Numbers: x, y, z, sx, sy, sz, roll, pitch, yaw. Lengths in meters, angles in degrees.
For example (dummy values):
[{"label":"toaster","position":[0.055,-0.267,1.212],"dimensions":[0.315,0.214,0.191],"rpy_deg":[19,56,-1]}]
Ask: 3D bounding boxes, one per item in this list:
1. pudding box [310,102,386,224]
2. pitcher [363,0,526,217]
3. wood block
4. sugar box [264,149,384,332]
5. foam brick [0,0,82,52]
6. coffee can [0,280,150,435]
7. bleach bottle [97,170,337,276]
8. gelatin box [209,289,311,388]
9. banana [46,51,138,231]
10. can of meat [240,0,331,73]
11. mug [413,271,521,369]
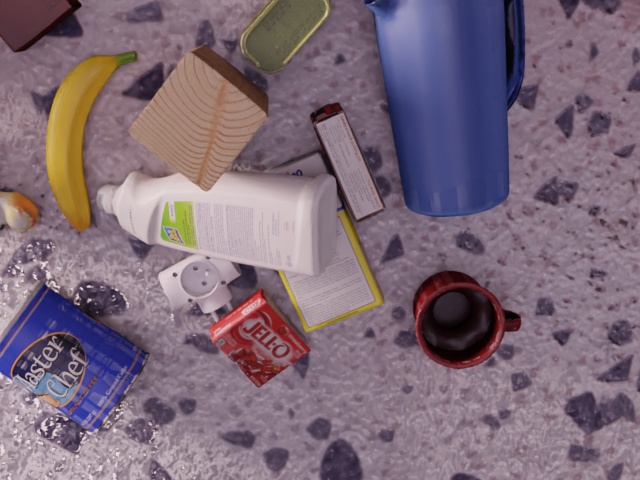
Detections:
[{"label":"pudding box","position":[0.027,-0.081,1.089],"dimensions":[0.039,0.090,0.113],"rpy_deg":[-25,102,4]},{"label":"pitcher","position":[0.135,-0.154,1.067],"dimensions":[0.149,0.145,0.243],"rpy_deg":[-5,106,12]},{"label":"wood block","position":[-0.109,-0.122,1.017],"dimensions":[0.090,0.206,0.091],"rpy_deg":[38,98,-10]},{"label":"sugar box","position":[-0.007,0.001,1.129],"dimensions":[0.093,0.048,0.176],"rpy_deg":[-22,99,6]},{"label":"foam brick","position":[-0.288,-0.231,1.067],"dimensions":[0.078,0.051,0.053],"rpy_deg":[-36,102,6]},{"label":"coffee can","position":[-0.265,0.123,1.118],"dimensions":[0.140,0.103,0.103],"rpy_deg":[35,99,-9]},{"label":"bleach bottle","position":[-0.110,-0.032,1.079],"dimensions":[0.251,0.068,0.102],"rpy_deg":[10,121,18]},{"label":"gelatin box","position":[-0.065,0.107,1.144],"dimensions":[0.073,0.030,0.089],"rpy_deg":[-36,122,5]},{"label":"banana","position":[-0.248,-0.109,1.102],"dimensions":[0.069,0.037,0.198],"rpy_deg":[17,101,-5]},{"label":"can of meat","position":[-0.034,-0.214,1.062],"dimensions":[0.057,0.084,0.102],"rpy_deg":[41,99,-10]},{"label":"mug","position":[0.155,0.080,1.133],"dimensions":[0.117,0.081,0.093],"rpy_deg":[2,102,-2]}]
